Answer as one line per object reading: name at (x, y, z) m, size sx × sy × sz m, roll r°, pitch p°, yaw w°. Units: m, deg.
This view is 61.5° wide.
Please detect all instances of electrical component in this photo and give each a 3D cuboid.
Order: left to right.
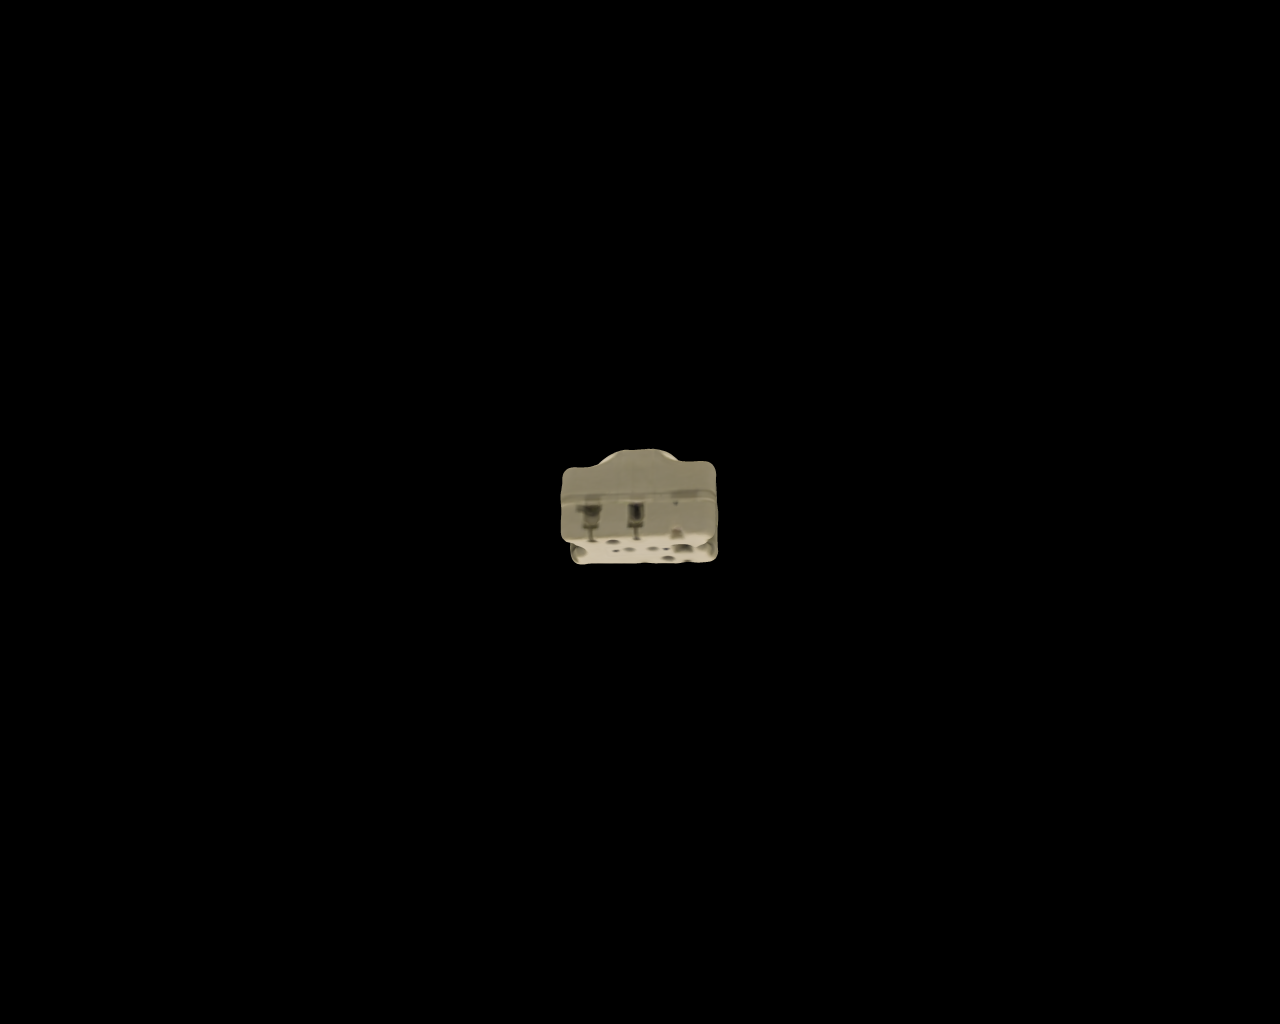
electrical component at (0.001, -0.003, 0.650) m, size 0.089 × 0.056 × 0.050 m, roll -2°, pitch -24°, yaw 5°
